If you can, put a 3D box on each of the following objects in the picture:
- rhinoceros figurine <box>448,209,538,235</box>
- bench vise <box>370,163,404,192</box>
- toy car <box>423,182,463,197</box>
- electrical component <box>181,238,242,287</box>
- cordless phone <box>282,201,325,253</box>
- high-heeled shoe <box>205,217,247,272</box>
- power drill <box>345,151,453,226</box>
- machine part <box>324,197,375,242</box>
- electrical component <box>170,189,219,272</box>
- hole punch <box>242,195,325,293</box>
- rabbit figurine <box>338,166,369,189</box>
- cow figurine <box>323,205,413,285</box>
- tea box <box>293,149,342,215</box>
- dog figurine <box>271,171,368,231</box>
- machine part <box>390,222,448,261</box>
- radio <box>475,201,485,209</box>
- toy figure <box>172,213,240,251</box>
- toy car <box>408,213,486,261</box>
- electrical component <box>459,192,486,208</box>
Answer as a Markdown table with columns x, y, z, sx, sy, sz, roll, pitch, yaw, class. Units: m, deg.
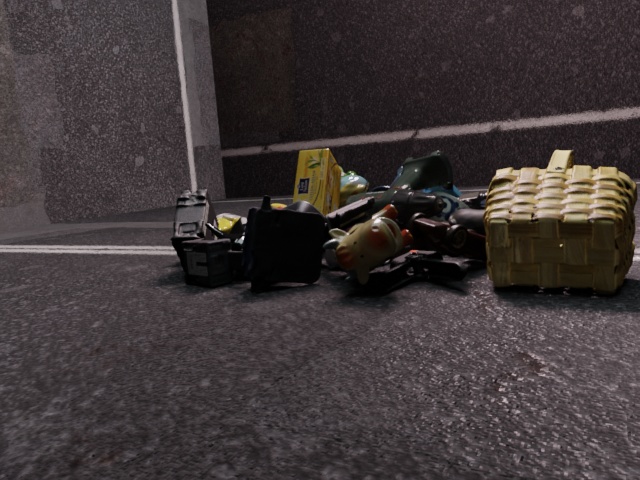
| x | y | z | sx | sy | sz | roll | pitch | yaw | class |
| --- | --- | --- | --- | --- | --- | --- | --- | --- | --- |
| 0.317 | -0.029 | 0.913 | 0.190 | 0.112 | 0.073 | -9 | 2 | 31 | rhinoceros figurine |
| 0.191 | -0.098 | 1.347 | 0.224 | 0.128 | 0.241 | -32 | 16 | 37 | bench vise |
| 0.293 | -0.077 | 1.273 | 0.103 | 0.161 | 0.109 | -48 | 20 | 1 | toy car |
| -0.165 | 0.036 | 0.851 | 0.119 | 0.074 | 0.048 | 6 | 12 | 41 | electrical component |
| -0.002 | -0.004 | 0.997 | 0.184 | 0.088 | 0.147 | 9 | -21 | -37 | cordless phone |
| -0.120 | 0.026 | 0.984 | 0.145 | 0.086 | 0.248 | 36 | 2 | 18 | high-heeled shoe |
| 0.174 | -0.090 | 1.017 | 0.232 | 0.085 | 0.207 | -7 | 30 | 46 | power drill |
| 0.032 | -0.027 | 0.849 | 0.084 | 0.039 | 0.139 | -34 | -3 | -24 | machine part |
| -0.223 | -0.008 | 0.978 | 0.058 | 0.134 | 0.115 | -1 | 52 | 3 | electrical component |
| -0.064 | 0.007 | 0.818 | 0.116 | 0.142 | 0.092 | 6 | 3 | -26 | hole punch |
| 0.038 | -0.072 | 1.338 | 0.121 | 0.170 | 0.159 | 22 | 37 | -10 | rabbit figurine |
| 0.064 | 0.009 | 0.772 | 0.127 | 0.085 | 0.195 | -32 | -4 | -12 | cow figurine |
| -0.006 | -0.088 | 1.092 | 0.068 | 0.169 | 0.098 | -3 | -26 | 18 | tea box |
| -0.013 | -0.072 | 1.206 | 0.219 | 0.191 | 0.108 | 12 | 16 | 6 | dog figurine |
| 0.161 | -0.003 | 1.008 | 0.179 | 0.056 | 0.179 | -4 | 7 | 0 | machine part |
| 0.413 | -0.054 | 1.184 | 0.229 | 0.073 | 0.131 | -7 | 7 | -25 | radio |
| -0.228 | -0.001 | 1.136 | 0.082 | 0.089 | 0.180 | 16 | 25 | 24 | toy figure |
| 0.215 | 0.003 | 0.815 | 0.202 | 0.053 | 0.089 | 11 | 11 | -42 | toy car |
| 0.310 | -0.081 | 1.112 | 0.094 | 0.021 | 0.063 | -9 | 13 | 22 | electrical component |
